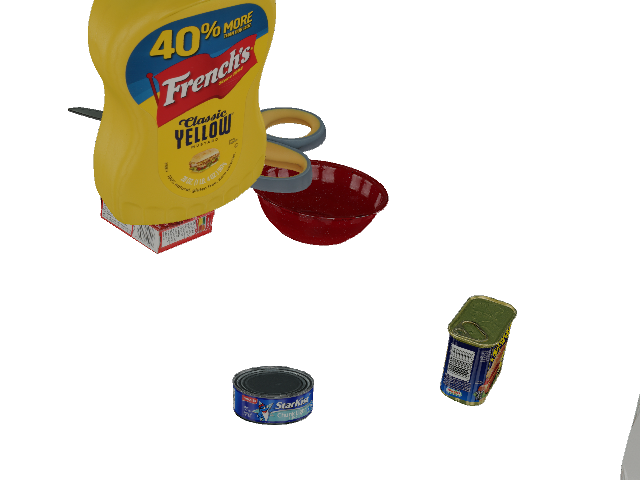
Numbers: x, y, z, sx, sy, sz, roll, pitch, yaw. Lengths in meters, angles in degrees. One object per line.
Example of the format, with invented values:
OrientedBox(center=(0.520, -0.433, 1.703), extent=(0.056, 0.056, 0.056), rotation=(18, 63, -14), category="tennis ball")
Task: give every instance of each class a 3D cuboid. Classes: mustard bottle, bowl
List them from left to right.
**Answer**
OrientedBox(center=(-0.069, -0.096, 0.542), extent=(0.096, 0.192, 0.058), rotation=(-20, 52, -25), category="mustard bottle")
OrientedBox(center=(-0.005, -0.039, 1.243), extent=(0.162, 0.055, 0.162), rotation=(7, 27, -4), category="bowl")

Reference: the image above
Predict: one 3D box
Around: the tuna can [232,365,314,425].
OrientedBox(center=(-0.050, 0.162, 1.118), extent=(0.086, 0.034, 0.086), rotation=(2, 14, -1), category="tuna can")

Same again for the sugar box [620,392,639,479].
OrientedBox(center=(0.314, 0.165, 0.774), extent=(0.176, 0.093, 0.048), rotation=(16, 28, 24), category="sugar box")

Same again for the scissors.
OrientedBox(center=(-0.083, -0.087, 0.795), extent=(0.202, 0.016, 0.096), rotation=(25, 47, 26), category="scissors")

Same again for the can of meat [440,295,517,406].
OrientedBox(center=(0.174, 0.122, 1.185), extent=(0.057, 0.084, 0.102), rotation=(18, 29, 20), category="can of meat")

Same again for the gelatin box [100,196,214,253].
OrientedBox(center=(-0.161, -0.027, 1.051), extent=(0.089, 0.030, 0.073), rotation=(30, 35, 31), category="gelatin box")
